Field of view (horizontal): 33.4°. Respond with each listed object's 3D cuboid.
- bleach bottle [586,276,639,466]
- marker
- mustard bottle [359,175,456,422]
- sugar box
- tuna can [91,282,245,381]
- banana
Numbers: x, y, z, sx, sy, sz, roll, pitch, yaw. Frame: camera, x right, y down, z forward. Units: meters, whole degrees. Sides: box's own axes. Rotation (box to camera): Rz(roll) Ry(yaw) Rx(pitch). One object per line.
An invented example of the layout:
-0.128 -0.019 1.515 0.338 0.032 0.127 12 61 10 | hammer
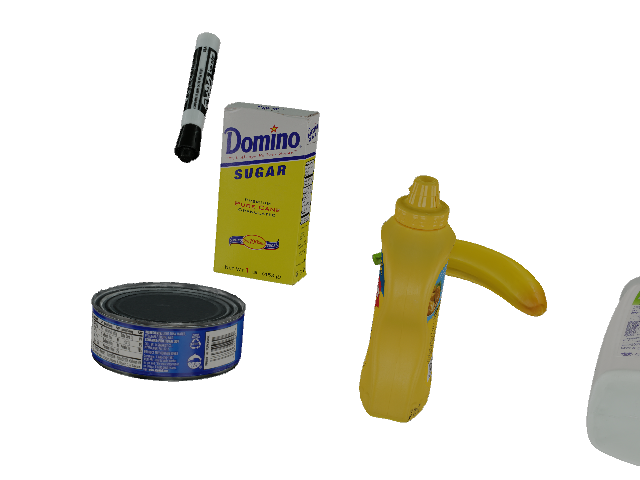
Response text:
0.254 0.075 0.751 0.103 0.068 0.250 11 21 19 | bleach bottle
-0.094 -0.110 0.822 0.020 0.121 0.020 4 -33 2 | marker
0.070 0.040 0.839 0.058 0.192 0.096 11 26 9 | mustard bottle
-0.057 -0.049 1.095 0.093 0.176 0.048 8 17 16 | sugar box
-0.086 0.050 0.600 0.086 0.034 0.086 4 12 -1 | tuna can
0.146 0.031 1.037 0.198 0.037 0.069 15 44 41 | banana
